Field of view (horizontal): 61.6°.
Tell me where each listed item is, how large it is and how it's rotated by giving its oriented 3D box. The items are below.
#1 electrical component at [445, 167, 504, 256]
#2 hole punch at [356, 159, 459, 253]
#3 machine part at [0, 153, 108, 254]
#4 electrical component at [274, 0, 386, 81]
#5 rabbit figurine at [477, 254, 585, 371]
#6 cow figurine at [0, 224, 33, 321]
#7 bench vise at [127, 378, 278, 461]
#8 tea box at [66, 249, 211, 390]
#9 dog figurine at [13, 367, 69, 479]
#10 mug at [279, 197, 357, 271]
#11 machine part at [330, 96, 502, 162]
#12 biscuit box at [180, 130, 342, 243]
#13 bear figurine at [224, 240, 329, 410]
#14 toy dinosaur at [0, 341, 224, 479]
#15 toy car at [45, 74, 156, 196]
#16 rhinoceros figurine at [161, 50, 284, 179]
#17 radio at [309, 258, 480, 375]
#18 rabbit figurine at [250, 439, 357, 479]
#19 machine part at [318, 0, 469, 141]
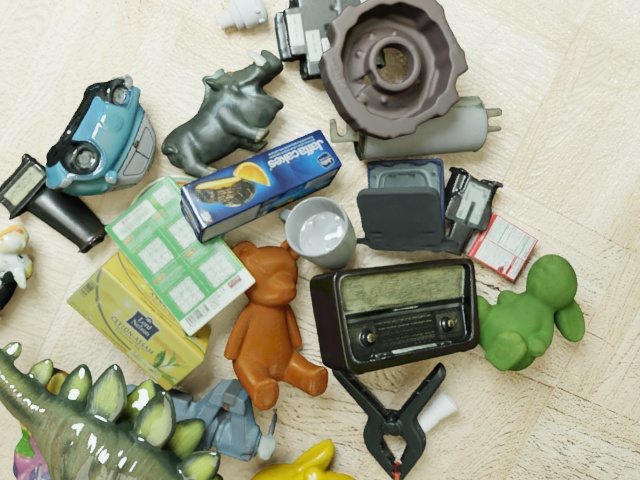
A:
[{"bbox_3d":[0.206,-0.039,0.773,0.075,0.048,0.119,16,97,-12],"label":"electrical component"},{"bbox_3d":[0.115,-0.048,0.729,0.142,0.092,0.115,-1,133,15],"label":"hole punch"},{"bbox_3d":[-0.336,-0.039,0.683,0.139,0.039,0.084,38,83,-12],"label":"machine part"},{"bbox_3d":[0.010,-0.269,0.693,0.134,0.058,0.114,-8,99,-9],"label":"electrical component"},{"bbox_3d":[0.313,0.105,0.770,0.159,0.121,0.170,24,110,-29],"label":"rabbit figurine"},{"bbox_3d":[-0.413,0.057,0.666,0.167,0.068,0.098,-34,118,3],"label":"cow figurine"},{"bbox_3d":[-0.179,0.297,0.720,0.224,0.129,0.240,16,93,-11],"label":"bench vise"},{"bbox_3d":[-0.225,0.099,0.692,0.068,0.098,0.169,-42,106,7],"label":"tea box"},{"bbox_3d":[-0.342,0.269,0.669,0.108,0.192,0.219,-5,116,-3],"label":"dog figurine"},{"bbox_3d":[-0.001,-0.002,0.718,0.110,0.107,0.081,19,75,26],"label":"mug"},{"bbox_3d":[0.133,-0.151,0.726,0.243,0.079,0.079,-7,101,-10],"label":"machine part"},{"bbox_3d":[-0.073,-0.070,0.679,0.203,0.059,0.063,-27,80,-22],"label":"biscuit box"},{"bbox_3d":[-0.056,0.102,0.715,0.120,0.132,0.195,0,106,-38],"label":"bear figurine"},{"bbox_3d":[-0.240,0.251,0.604,0.471,0.105,0.198,41,69,-6],"label":"toy dinosaur"},{"bbox_3d":[-0.257,-0.115,0.658,0.102,0.109,0.161,34,74,-38],"label":"toy car"},{"bbox_3d":[-0.115,-0.157,0.685,0.190,0.073,0.112,-44,90,0],"label":"rhinoceros figurine"},{"bbox_3d":[0.106,0.098,0.724,0.229,0.073,0.131,-4,87,-26],"label":"radio"},{"bbox_3d":[-0.025,0.354,0.759,0.162,0.173,0.121,-31,111,-49],"label":"rabbit figurine"},{"bbox_3d":[0.086,-0.209,0.650,0.179,0.056,0.179,-1,93,-10],"label":"machine part"}]
